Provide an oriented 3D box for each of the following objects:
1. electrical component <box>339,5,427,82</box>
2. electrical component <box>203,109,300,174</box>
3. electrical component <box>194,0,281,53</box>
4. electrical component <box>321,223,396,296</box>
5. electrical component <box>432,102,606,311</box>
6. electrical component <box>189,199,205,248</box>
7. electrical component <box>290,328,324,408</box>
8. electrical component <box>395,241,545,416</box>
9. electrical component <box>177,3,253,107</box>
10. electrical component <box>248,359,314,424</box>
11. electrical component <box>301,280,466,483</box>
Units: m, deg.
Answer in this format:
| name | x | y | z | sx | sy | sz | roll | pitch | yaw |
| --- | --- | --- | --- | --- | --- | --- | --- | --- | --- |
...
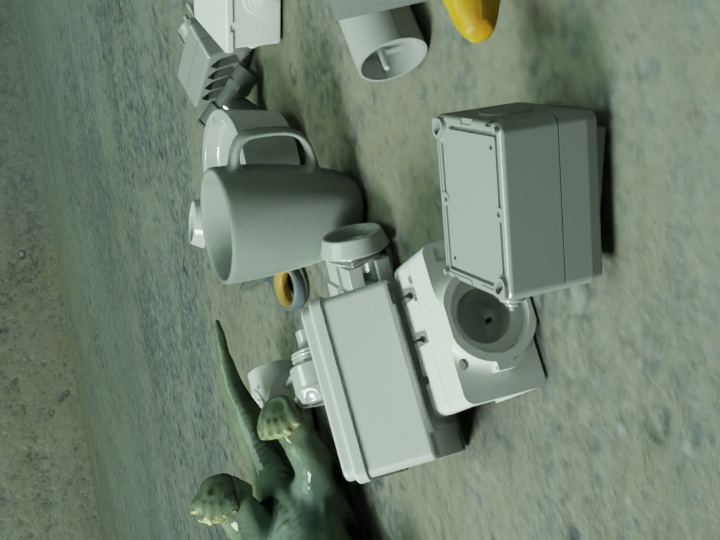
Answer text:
| name | x | y | z | sx | sy | sz | roll | pitch | yaw |
| --- | --- | --- | --- | --- | --- | --- | --- | --- | --- |
| electrical component | 0.007 | -0.159 | 0.646 | 0.043 | 0.043 | 0.081 | 122 | 132 | -60 |
| electrical component | -0.083 | -0.080 | 0.884 | 0.108 | 0.060 | 0.108 | 32 | 126 | 58 |
| electrical component | -0.099 | -0.233 | 0.865 | 0.099 | 0.048 | 0.099 | -128 | 34 | -49 |
| electrical component | 0.000 | 0.000 | 0.742 | 0.066 | 0.048 | 0.055 | 26 | 132 | 64 |
| electrical component | 0.078 | -0.029 | 0.509 | 0.062 | 0.061 | 0.096 | -153 | 55 | -63 |
| electrical component | -0.132 | -0.044 | 1.022 | 0.048 | 0.055 | 0.066 | 125 | 144 | -61 |
| electrical component | -0.037 | 0.078 | 0.875 | 0.043 | 0.043 | 0.062 | 129 | 128 | -63 |
| electrical component | 0.061 | 0.029 | 0.595 | 0.056 | 0.050 | 0.089 | 138 | 119 | -67 |
| electrical component | -0.138 | -0.203 | 0.961 | 0.075 | 0.047 | 0.083 | 60 | 154 | 12 |
| electrical component | -0.067 | 0.118 | 0.970 | 0.079 | 0.044 | 0.077 | 123 | 132 | -60 |
| electrical component | 0.017 | 0.068 | 0.655 | 0.109 | 0.056 | 0.108 | 23 | -130 | -73 |
